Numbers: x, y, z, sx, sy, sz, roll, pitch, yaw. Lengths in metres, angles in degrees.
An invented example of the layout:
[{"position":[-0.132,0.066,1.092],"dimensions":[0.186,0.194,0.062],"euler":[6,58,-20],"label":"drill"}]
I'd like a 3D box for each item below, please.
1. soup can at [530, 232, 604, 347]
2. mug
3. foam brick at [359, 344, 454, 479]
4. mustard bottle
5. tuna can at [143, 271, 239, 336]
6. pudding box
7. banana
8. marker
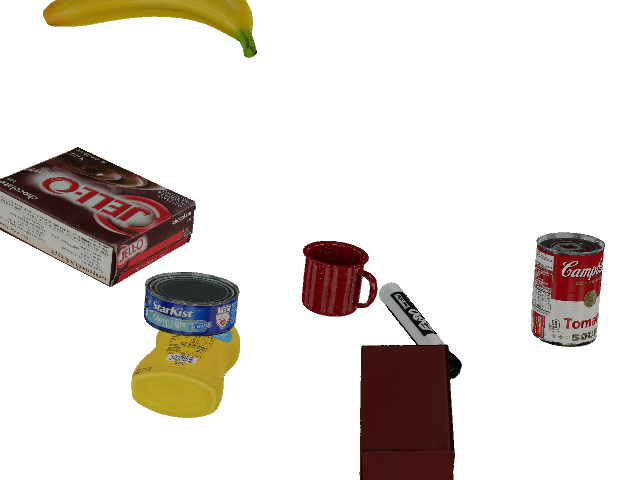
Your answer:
[{"position":[0.253,0.050,1.095],"dimensions":[0.068,0.102,0.068],"euler":[0,17,0],"label":"soup can"},{"position":[0.028,0.058,1.497],"dimensions":[0.117,0.081,0.093],"euler":[18,24,26],"label":"mug"},{"position":[0.048,0.103,0.601],"dimensions":[0.051,0.053,0.078],"euler":[0,43,3],"label":"foam brick"},{"position":[-0.143,0.126,1.216],"dimensions":[0.096,0.058,0.191],"euler":[7,25,6],"label":"mustard bottle"},{"position":[-0.118,0.058,0.975],"dimensions":[0.086,0.034,0.086],"euler":[6,16,-2],"label":"tuna can"},{"position":[-0.158,-0.019,0.743],"dimensions":[0.114,0.039,0.089],"euler":[23,30,22],"label":"pudding box"},{"position":[-0.138,-0.200,0.911],"dimensions":[0.198,0.069,0.037],"euler":[10,-42,15],"label":"banana"},{"position":[0.077,0.070,0.826],"dimensions":[0.020,0.020,0.121],"euler":[0,27,-22],"label":"marker"}]
